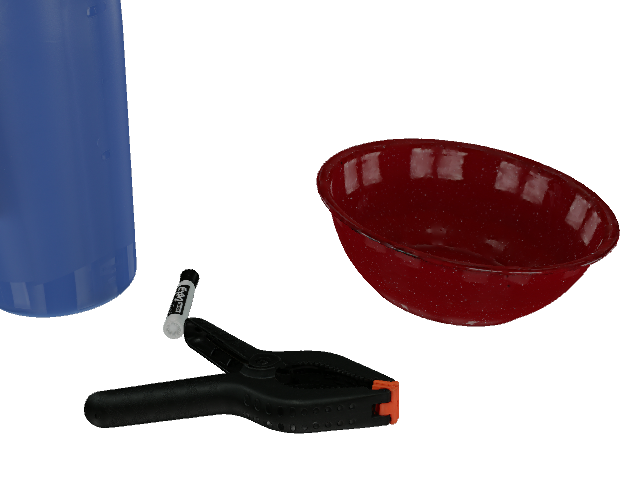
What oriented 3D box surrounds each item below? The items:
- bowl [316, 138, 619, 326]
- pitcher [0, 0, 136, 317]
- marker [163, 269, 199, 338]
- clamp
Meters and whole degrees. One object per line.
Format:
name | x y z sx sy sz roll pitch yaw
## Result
bowl | 0.075 0.000 0.578 0.162 0.055 0.162 6 26 -3
pitcher | -0.193 -0.072 0.694 0.149 0.243 0.145 -5 27 -6
marker | -0.130 0.057 1.003 0.020 0.020 0.121 0 22 1
clamp | -0.044 0.099 0.777 0.210 0.036 0.164 3 19 13
